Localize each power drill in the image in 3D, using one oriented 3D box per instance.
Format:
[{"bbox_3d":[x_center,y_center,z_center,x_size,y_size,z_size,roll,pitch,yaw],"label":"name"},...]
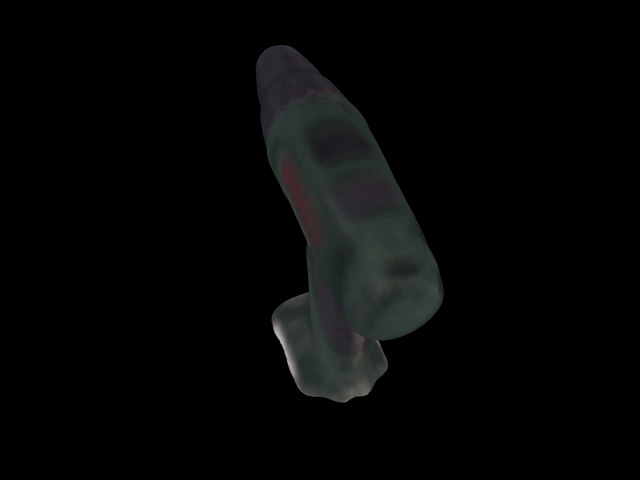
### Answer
[{"bbox_3d":[0.004,0.001,0.400,0.076,0.208,0.229,-14,42,-16],"label":"power drill"}]
